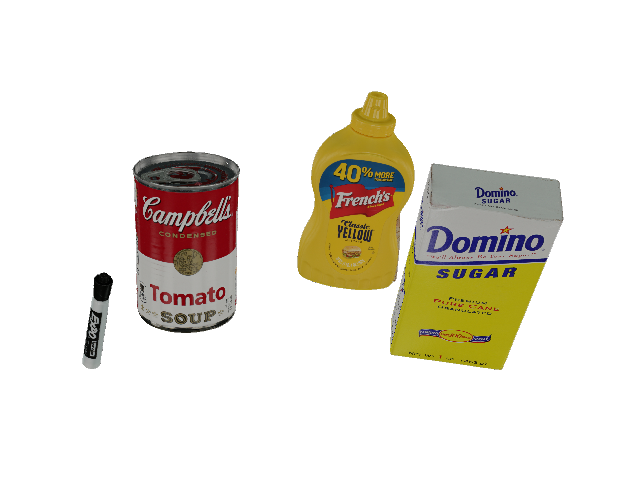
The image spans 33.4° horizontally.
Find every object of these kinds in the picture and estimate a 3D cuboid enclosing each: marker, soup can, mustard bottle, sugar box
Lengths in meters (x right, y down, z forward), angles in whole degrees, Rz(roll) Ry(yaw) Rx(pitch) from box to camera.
[{"bbox_3d":[-0.228,0.082,1.092,0.020,0.121,0.020,11,35,-8],"label":"marker"},{"bbox_3d":[-0.088,0.001,0.698,0.068,0.102,0.068,2,23,-1],"label":"soup can"},{"bbox_3d":[0.038,-0.048,1.003,0.096,0.192,0.058,8,28,-3],"label":"mustard bottle"},{"bbox_3d":[0.110,0.025,0.785,0.093,0.048,0.176,7,-40,-1],"label":"sugar box"}]

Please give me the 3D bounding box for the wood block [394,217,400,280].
[{"bbox_3d":[0.074,-0.024,1.633,0.091,0.090,0.206,3,25,2],"label":"wood block"}]
